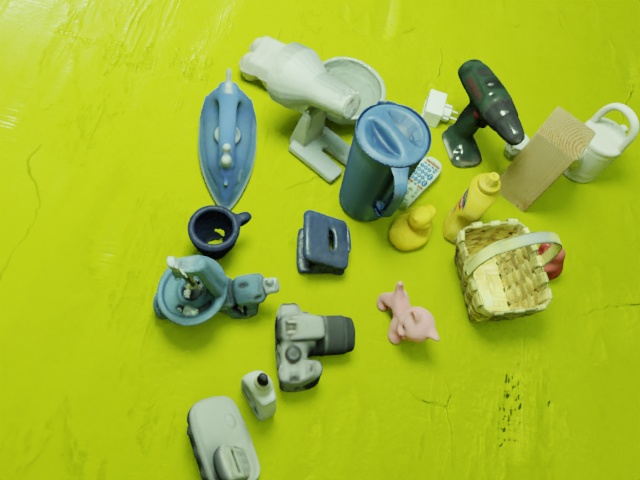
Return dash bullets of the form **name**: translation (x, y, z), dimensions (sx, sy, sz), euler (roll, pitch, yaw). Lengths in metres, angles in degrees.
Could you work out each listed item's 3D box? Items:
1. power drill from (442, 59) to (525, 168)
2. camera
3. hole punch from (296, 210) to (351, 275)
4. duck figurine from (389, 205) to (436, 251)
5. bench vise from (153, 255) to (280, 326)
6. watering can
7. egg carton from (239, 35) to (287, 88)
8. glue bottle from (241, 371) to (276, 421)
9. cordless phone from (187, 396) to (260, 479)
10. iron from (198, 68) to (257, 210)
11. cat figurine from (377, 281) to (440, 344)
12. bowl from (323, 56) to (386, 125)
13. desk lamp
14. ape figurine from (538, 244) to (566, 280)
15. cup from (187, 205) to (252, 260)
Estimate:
- **power drill**: translation (0.329, -0.243, 1.179), dimensions (0.076, 0.208, 0.229), euler (-10, 67, -14)
- **camera**: translation (-0.007, 0.178, 0.982), dimensions (0.137, 0.101, 0.143), euler (-1, 65, -10)
- **hole punch**: translation (0.010, 0.004, 1.073), dimensions (0.101, 0.091, 0.108), euler (3, 64, -8)
- **duck figurine**: translation (0.186, -0.031, 1.123), dimensions (0.105, 0.086, 0.077), euler (-36, 75, -23)
- **bench vise**: translation (-0.176, 0.063, 0.941), dimensions (0.208, 0.219, 0.121), euler (-21, 70, -18)
- **watering can**: translation (0.593, -0.207, 1.215), dimensions (0.101, 0.194, 0.173), euler (36, 65, 9)
- **egg carton**: translation (-0.095, -0.376, 1.247), dimensions (0.150, 0.069, 0.107), euler (24, 63, 2)
- **glue bottle**: translation (-0.093, 0.235, 0.900), dimensions (0.037, 0.173, 0.078), euler (-25, 71, -19)
- **cordless phone**: translation (-0.146, 0.300, 0.853), dimensions (0.094, 0.185, 0.147), euler (-22, 70, -18)
- **iron**: translation (-0.178, -0.196, 1.107), dimensions (0.119, 0.141, 0.258), euler (0, 65, -9)
- **cat figurine**: translation (0.160, 0.134, 1.022), dimensions (0.067, 0.117, 0.127), euler (-14, 68, -15)
- **bowl**: translation (0.054, -0.309, 1.238), dimensions (0.167, 0.074, 0.167), euler (4, 64, -8)
- **desk lamp**: translation (-0.005, -0.254, 1.124), dimensions (0.203, 0.213, 0.118), euler (40, 65, 10)
- **ape figurine**: translation (0.453, 0.038, 1.133), dimensions (0.078, 0.092, 0.076), euler (-37, 75, -23)
- **cup**: translation (-0.181, -0.010, 1.045), dimensions (0.118, 0.095, 0.091), euler (-25, 71, -19)
